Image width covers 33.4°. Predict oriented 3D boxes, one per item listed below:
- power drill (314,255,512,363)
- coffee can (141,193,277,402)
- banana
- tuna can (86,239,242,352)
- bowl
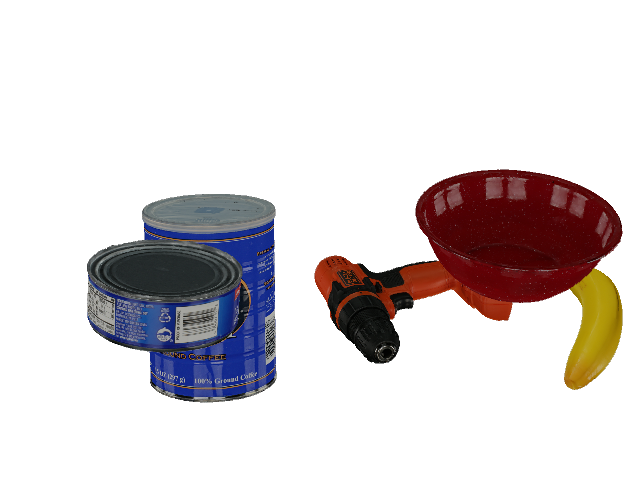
[{"bbox_3d":[0.101,0.061,1.118,0.187,0.057,0.184,-6,28,-16],"label":"power drill"},{"bbox_3d":[-0.086,0.042,0.838,0.103,0.140,0.103,0,15,0],"label":"coffee can"},{"bbox_3d":[0.258,0.074,1.030,0.070,0.037,0.197,-28,23,18],"label":"banana"},{"bbox_3d":[-0.087,0.030,0.596,0.086,0.034,0.086,5,20,-2],"label":"tuna can"},{"bbox_3d":[0.154,0.003,0.853,0.162,0.055,0.162,1,31,-1],"label":"bowl"}]
